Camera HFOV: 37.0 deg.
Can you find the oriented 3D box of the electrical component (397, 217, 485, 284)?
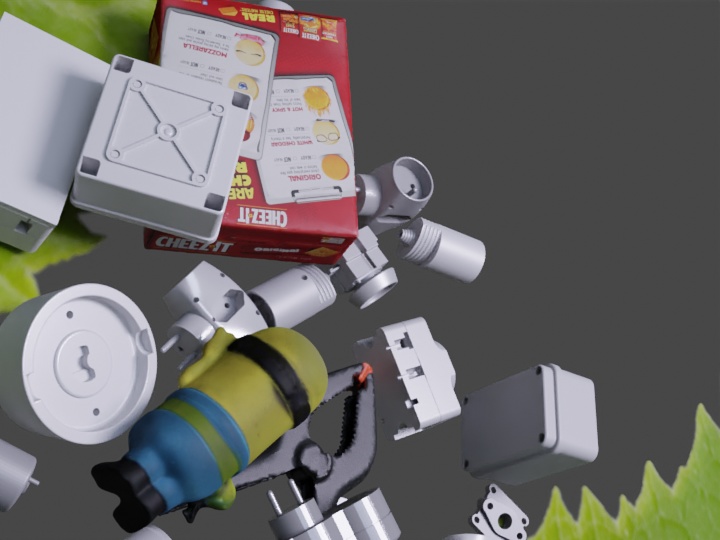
[{"bbox_3d":[0.071,-0.020,0.995,0.081,0.043,0.043,20,58,-26],"label":"electrical component"}]

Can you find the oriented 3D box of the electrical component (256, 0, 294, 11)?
[{"bbox_3d":[-0.081,-0.218,0.989,0.040,0.040,0.046,18,64,-27],"label":"electrical component"}]

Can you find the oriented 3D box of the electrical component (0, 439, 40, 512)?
[{"bbox_3d":[-0.249,0.125,0.699,0.078,0.040,0.040,33,53,-18],"label":"electrical component"}]

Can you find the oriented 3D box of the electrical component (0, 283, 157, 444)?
[{"bbox_3d":[-0.202,0.065,0.743,0.108,0.060,0.108,7,80,-49],"label":"electrical component"}]

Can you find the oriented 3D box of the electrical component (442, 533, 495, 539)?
[{"bbox_3d":[0.073,0.252,0.863,0.079,0.043,0.077,17,59,-28],"label":"electrical component"}]

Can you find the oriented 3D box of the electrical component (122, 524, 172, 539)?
[{"bbox_3d":[-0.153,0.204,0.725,0.055,0.045,0.045,-35,90,-41],"label":"electrical component"}]

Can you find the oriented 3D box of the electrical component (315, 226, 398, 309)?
[{"bbox_3d":[0.000,0.000,0.935,0.066,0.048,0.055,-29,79,-41],"label":"electrical component"}]

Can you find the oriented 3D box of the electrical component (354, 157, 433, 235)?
[{"bbox_3d":[0.011,-0.066,0.954,0.079,0.077,0.043,1,68,-35],"label":"electrical component"}]

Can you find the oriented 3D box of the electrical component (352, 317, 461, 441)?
[{"bbox_3d":[0.042,0.091,0.916,0.056,0.050,0.089,-13,76,-39],"label":"electrical component"}]

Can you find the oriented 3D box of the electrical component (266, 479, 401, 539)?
[{"bbox_3d":[-0.042,0.186,0.765,0.138,0.052,0.073,-23,84,-34],"label":"electrical component"}]

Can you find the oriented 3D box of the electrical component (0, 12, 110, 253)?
[{"bbox_3d":[-0.253,-0.099,0.793,0.089,0.062,0.150,25,55,-23],"label":"electrical component"}]

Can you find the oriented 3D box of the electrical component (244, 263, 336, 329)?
[{"bbox_3d":[-0.055,0.022,0.885,0.081,0.043,0.043,-29,86,-41],"label":"electrical component"}]

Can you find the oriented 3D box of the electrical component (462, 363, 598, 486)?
[{"bbox_3d":[0.143,0.134,0.925,0.057,0.113,0.078,20,58,-30],"label":"electrical component"}]

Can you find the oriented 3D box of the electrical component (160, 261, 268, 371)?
[{"bbox_3d":[-0.121,0.045,0.827,0.077,0.043,0.079,48,50,-6],"label":"electrical component"}]

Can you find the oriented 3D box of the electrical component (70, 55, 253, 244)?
[{"bbox_3d":[-0.144,-0.088,0.787,0.109,0.056,0.108,16,63,-11],"label":"electrical component"}]
